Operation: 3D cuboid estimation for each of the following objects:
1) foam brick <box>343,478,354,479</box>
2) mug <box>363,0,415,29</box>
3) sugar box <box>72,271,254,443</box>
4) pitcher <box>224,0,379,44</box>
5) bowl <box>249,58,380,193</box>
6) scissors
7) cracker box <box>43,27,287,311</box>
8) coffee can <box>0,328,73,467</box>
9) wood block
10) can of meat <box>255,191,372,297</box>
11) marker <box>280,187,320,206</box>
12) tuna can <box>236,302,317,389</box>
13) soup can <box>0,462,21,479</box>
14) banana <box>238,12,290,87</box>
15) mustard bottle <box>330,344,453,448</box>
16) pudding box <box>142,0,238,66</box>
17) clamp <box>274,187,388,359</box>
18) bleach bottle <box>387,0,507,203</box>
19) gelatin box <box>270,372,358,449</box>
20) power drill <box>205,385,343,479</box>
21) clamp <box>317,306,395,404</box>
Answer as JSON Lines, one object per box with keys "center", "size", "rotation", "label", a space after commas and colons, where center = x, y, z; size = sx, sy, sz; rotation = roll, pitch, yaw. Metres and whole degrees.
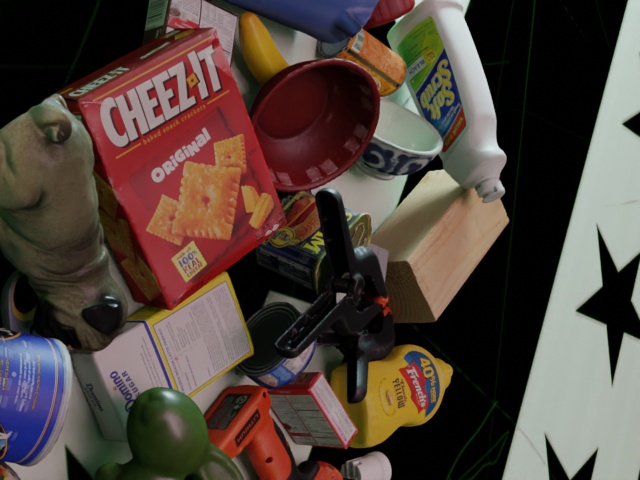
{"center": [0.035, 0.306, 1.176], "size": [0.078, 0.053, 0.051], "rotation": [55, 50, -27], "label": "foam brick"}
{"center": [0.058, -0.294, 1.242], "size": [0.117, 0.093, 0.081], "rotation": [-54, 129, -51], "label": "mug"}
{"center": [-0.145, 0.107, 1.010], "size": [0.175, 0.048, 0.093], "rotation": [-30, 108, -41], "label": "sugar box"}
{"center": [-0.061, -0.302, 1.101], "size": [0.242, 0.149, 0.145], "rotation": [9, 94, -43], "label": "pitcher"}
{"center": [-0.018, -0.131, 1.134], "size": [0.161, 0.055, 0.162], "rotation": [-20, 135, -22], "label": "bowl"}
{"center": [-0.269, 0.098, 0.895], "size": [0.201, 0.016, 0.096], "rotation": [-46, 117, -40], "label": "scissors"}
{"center": [-0.134, -0.068, 0.991], "size": [0.164, 0.072, 0.213], "rotation": [-37, 120, -33], "label": "cracker box"}
{"center": [-0.275, 0.111, 0.810], "size": [0.140, 0.103, 0.103], "rotation": [19, 71, -36], "label": "coffee can"}
{"center": [0.136, 0.004, 1.293], "size": [0.205, 0.091, 0.090], "rotation": [-47, 120, -40], "label": "wood block"}
{"center": [-0.007, 0.001, 1.128], "size": [0.102, 0.084, 0.057], "rotation": [-46, 147, -34], "label": "can of meat"}
{"center": [-0.042, -0.034, 1.156], "size": [0.120, 0.020, 0.020], "rotation": [-35, 111, -44], "label": "marker"}
{"center": [-0.046, 0.107, 1.087], "size": [0.033, 0.086, 0.086], "rotation": [43, 56, -37], "label": "tuna can"}
{"center": [-0.282, 0.225, 0.828], "size": [0.102, 0.069, 0.068], "rotation": [-35, 111, -44], "label": "soup can"}
{"center": [-0.030, -0.181, 1.163], "size": [0.197, 0.037, 0.069], "rotation": [21, 93, -47], "label": "banana"}
{"center": [0.094, 0.174, 1.252], "size": [0.191, 0.058, 0.096], "rotation": [-11, 87, -48], "label": "mustard bottle"}
{"center": [-0.131, -0.186, 1.063], "size": [0.089, 0.039, 0.113], "rotation": [19, 74, -44], "label": "pudding box"}
{"center": [0.024, 0.037, 1.074], "size": [0.209, 0.036, 0.164], "rotation": [10, 94, -65], "label": "clamp"}
{"center": [0.166, -0.164, 1.279], "size": [0.067, 0.103, 0.251], "rotation": [-1, 63, -44], "label": "bleach bottle"}
{"center": [-0.011, 0.179, 1.125], "size": [0.030, 0.073, 0.089], "rotation": [-52, 122, -38], "label": "gelatin box"}
{"center": [-0.063, 0.255, 1.074], "size": [0.184, 0.057, 0.187], "rotation": [-54, 126, -41], "label": "power drill"}
{"center": [0.039, 0.118, 1.175], "size": [0.171, 0.039, 0.120], "rotation": [-17, 59, -48], "label": "clamp"}
